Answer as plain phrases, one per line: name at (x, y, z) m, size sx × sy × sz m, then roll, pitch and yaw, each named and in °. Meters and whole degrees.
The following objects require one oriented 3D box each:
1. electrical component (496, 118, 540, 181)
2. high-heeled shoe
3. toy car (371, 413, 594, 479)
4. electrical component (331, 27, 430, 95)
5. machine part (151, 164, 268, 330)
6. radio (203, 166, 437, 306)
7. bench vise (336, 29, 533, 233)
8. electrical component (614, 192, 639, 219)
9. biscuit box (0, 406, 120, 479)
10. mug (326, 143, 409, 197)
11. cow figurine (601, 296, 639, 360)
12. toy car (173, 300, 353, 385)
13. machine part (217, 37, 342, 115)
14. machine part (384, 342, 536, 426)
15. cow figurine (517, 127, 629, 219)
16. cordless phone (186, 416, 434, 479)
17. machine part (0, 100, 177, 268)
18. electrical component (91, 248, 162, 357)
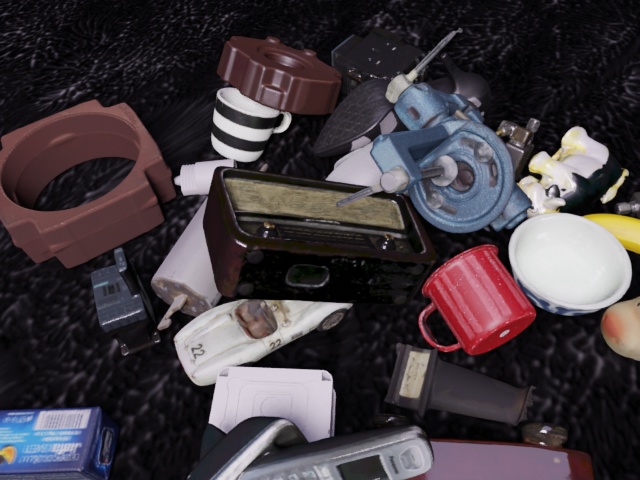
electrical component at (0.233, -0.103, 0.676) m, size 0.045 × 0.102 × 0.078 m, roll 30°, pitch 35°, yaw 20°
high-heeled shoe at (0.119, -0.164, 0.762) m, size 0.249 × 0.145 × 0.086 m, roll -30°, pitch 53°, yaw 17°
toy car at (0.132, 0.205, 0.476) m, size 0.202 × 0.053 × 0.089 m, roll -1°, pitch 58°, yaw 9°
electrical component at (0.085, -0.266, 0.826) m, size 0.134 × 0.058 × 0.115 m, roll 31°, pitch 59°, yaw 23°
machine part at (-0.121, 0.001, 0.630) m, size 0.079 × 0.079 × 0.243 m, roll 16°, pitch 58°, yaw 15°
radio at (-0.001, -0.002, 0.567) m, size 0.229 × 0.073 × 0.131 m, roll 5°, pitch 38°, yaw -20°
bench vise at (0.121, -0.096, 0.568) m, size 0.240 × 0.129 × 0.223 m, roll -19°, pitch 79°, yaw -49°
electrical component at (0.411, -0.031, 0.652) m, size 0.094 × 0.021 × 0.063 m, roll -7°, pitch 54°, yaw -2°
biscuit box at (-0.300, 0.197, 0.505) m, size 0.203 × 0.062 × 0.059 m, roll -2°, pitch 53°, yaw 1°
mug at (0.053, -0.079, 0.679) m, size 0.107 × 0.080 × 0.110 m, roll -31°, pitch 47°, yaw -13°
cow figurine at (0.367, 0.082, 0.507) m, size 0.195 × 0.127 × 0.085 m, roll -2°, pitch 51°, yaw -1°
toy car at (-0.055, 0.084, 0.576) m, size 0.202 × 0.056 × 0.074 m, roll -27°, pitch 56°, yaw -15°
machine part at (-0.054, -0.238, 0.769) m, size 0.179 × 0.056 × 0.179 m, roll 16°, pitch 31°, yaw -10°
machine part at (0.137, 0.147, 0.530) m, size 0.139 × 0.039 × 0.084 m, roll 9°, pitch 47°, yaw 13°
cow figurine at (0.295, -0.060, 0.657) m, size 0.167 × 0.068 × 0.098 m, roll -37°, pitch 66°, yaw -20°
cordless phone at (0.003, 0.196, 0.423) m, size 0.184 × 0.146 × 0.089 m, roll -15°, pitch 33°, yaw 10°
machine part at (-0.306, -0.076, 0.694) m, size 0.201 × 0.087 × 0.202 m, roll -29°, pitch 56°, yaw -17°
electrical component at (-0.208, 0.062, 0.565) m, size 0.048 × 0.119 × 0.075 m, roll -20°, pitch 57°, yaw -12°
